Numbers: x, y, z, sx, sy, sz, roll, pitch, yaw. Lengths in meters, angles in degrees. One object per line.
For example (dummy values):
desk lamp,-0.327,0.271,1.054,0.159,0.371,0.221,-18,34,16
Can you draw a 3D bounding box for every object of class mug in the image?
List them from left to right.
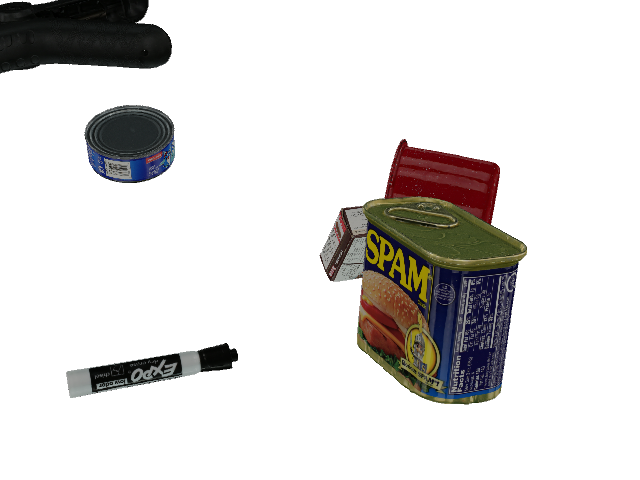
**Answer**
mug,0.095,-0.017,0.854,0.081,0.117,0.093,11,-12,10

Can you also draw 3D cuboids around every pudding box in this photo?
pudding box,0.065,-0.001,1.093,0.113,0.039,0.090,-9,-31,-22

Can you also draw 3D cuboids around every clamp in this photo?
clamp,-0.175,-0.127,0.644,0.171,0.039,0.120,-3,22,-6

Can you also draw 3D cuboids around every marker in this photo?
marker,-0.118,0.091,0.757,0.121,0.020,0.020,-9,2,-15

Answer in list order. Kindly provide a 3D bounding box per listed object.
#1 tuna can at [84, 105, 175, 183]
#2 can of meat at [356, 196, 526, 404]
tuna can,-0.184,-0.094,1.039,0.086,0.034,0.086,1,42,-1
can of meat,0.061,0.031,0.581,0.057,0.084,0.102,-5,21,-25
